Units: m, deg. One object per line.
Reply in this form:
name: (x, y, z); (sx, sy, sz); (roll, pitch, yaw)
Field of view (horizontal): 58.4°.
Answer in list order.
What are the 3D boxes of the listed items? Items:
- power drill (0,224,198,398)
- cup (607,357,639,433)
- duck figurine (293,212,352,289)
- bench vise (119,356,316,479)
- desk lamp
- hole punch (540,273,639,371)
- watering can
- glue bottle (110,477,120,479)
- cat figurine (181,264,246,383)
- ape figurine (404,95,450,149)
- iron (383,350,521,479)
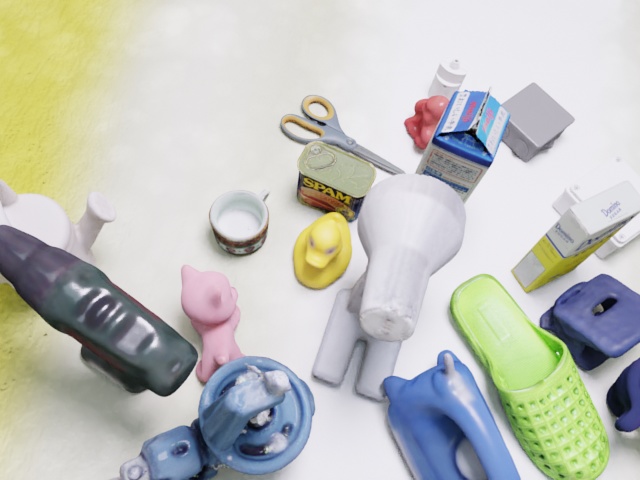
power drill: (-0.229, 0.090, 0.605); (0.229, 0.208, 0.076); (31, 66, 8)
cup: (0.381, 0.197, 0.685); (0.118, 0.095, 0.091); (-31, 72, -18)
duck figurine: (0.007, 0.003, 0.738); (0.077, 0.086, 0.105); (23, 65, 5)
bench vise: (-0.090, 0.195, 0.566); (0.208, 0.220, 0.121); (-41, 75, -21)
desk lamp: (0.078, 0.057, 0.650); (0.118, 0.213, 0.203); (18, 65, 3)
hole punch: (0.356, 0.098, 0.729); (0.109, 0.091, 0.101); (-31, 72, -18)
watering can: (-0.323, -0.006, 0.646); (0.101, 0.194, 0.173); (43, 68, 13)
glue bottle: (-0.203, 0.266, 0.547); (0.037, 0.173, 0.078); (-21, 69, -15)
cat figurine: (-0.124, 0.092, 0.665); (0.067, 0.118, 0.127); (-11, 67, -11)
ape figurine: (0.165, -0.177, 0.834); (0.076, 0.092, 0.078); (20, 65, 3)
iron: (0.173, 0.242, 0.616); (0.119, 0.141, 0.258); (-22, 70, -15)
